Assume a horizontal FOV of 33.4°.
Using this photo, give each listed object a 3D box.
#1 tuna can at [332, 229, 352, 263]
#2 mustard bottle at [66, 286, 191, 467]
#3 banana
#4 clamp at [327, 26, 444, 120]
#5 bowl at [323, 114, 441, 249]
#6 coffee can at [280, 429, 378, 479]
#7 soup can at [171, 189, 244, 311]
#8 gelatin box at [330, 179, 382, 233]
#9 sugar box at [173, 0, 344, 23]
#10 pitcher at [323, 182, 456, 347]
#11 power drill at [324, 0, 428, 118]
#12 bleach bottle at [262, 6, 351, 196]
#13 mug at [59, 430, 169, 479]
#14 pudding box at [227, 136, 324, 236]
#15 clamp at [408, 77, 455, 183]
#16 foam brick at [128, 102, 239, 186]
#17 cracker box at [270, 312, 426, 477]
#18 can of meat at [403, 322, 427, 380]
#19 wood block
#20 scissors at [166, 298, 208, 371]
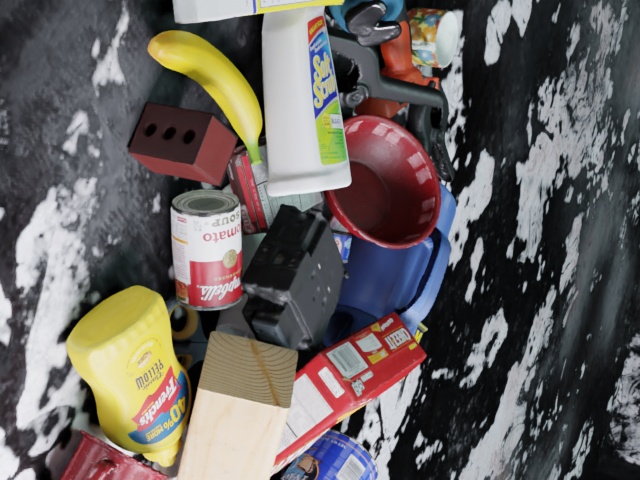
[{"bbox_3d":[-0.008,0.001,1.202,0.086,0.086,0.034,7,95,-61],"label":"tuna can"},{"bbox_3d":[-0.167,0.143,1.002,0.096,0.058,0.191,-43,136,-35],"label":"mustard bottle"},{"bbox_3d":[-0.100,-0.148,1.002,0.197,0.037,0.069,45,26,-51],"label":"banana"},{"bbox_3d":[0.030,-0.162,1.209,0.165,0.036,0.209,-41,135,10],"label":"clamp"},{"bbox_3d":[0.059,-0.059,1.210,0.161,0.055,0.162,13,65,-30],"label":"bowl"},{"bbox_3d":[-0.004,0.322,1.336,0.140,0.103,0.103,-49,142,-39],"label":"coffee can"},{"bbox_3d":[-0.110,0.009,1.043,0.068,0.069,0.102,-32,129,-52],"label":"soup can"},{"bbox_3d":[0.042,-0.042,1.287,0.073,0.030,0.089,-54,177,-36],"label":"gelatin box"},{"bbox_3d":[-0.057,-0.255,0.982,0.175,0.048,0.093,-15,107,-35],"label":"sugar box"},{"bbox_3d":[0.092,0.029,1.325,0.145,0.149,0.242,85,26,-54],"label":"pitcher"},{"bbox_3d":[0.069,-0.240,1.258,0.184,0.057,0.188,-41,137,-41],"label":"power drill"},{"bbox_3d":[-0.023,-0.174,1.077,0.102,0.068,0.251,-15,99,-63],"label":"bleach bottle"},{"bbox_3d":[-0.197,0.227,0.957,0.081,0.093,0.117,-62,176,-15],"label":"mug"},{"bbox_3d":[-0.048,-0.064,1.129,0.113,0.039,0.090,-29,111,-50],"label":"pudding box"},{"bbox_3d":[0.155,-0.141,1.473,0.120,0.039,0.171,-20,119,-57],"label":"clamp"},{"bbox_3d":[-0.123,-0.087,0.966,0.051,0.078,0.053,38,67,-58],"label":"foam brick"},{"bbox_3d":[-0.004,0.182,1.183,0.214,0.072,0.163,-43,168,32],"label":"cracker box"},{"bbox_3d":[0.098,0.142,1.485,0.102,0.058,0.084,41,70,-58],"label":"can of meat"},{"bbox_3d":[-0.090,0.205,1.062,0.090,0.090,0.206,-82,-173,-58],"label":"wood block"},{"bbox_3d":[-0.118,0.099,1.123,0.201,0.016,0.096,-12,113,-59],"label":"scissors"}]
